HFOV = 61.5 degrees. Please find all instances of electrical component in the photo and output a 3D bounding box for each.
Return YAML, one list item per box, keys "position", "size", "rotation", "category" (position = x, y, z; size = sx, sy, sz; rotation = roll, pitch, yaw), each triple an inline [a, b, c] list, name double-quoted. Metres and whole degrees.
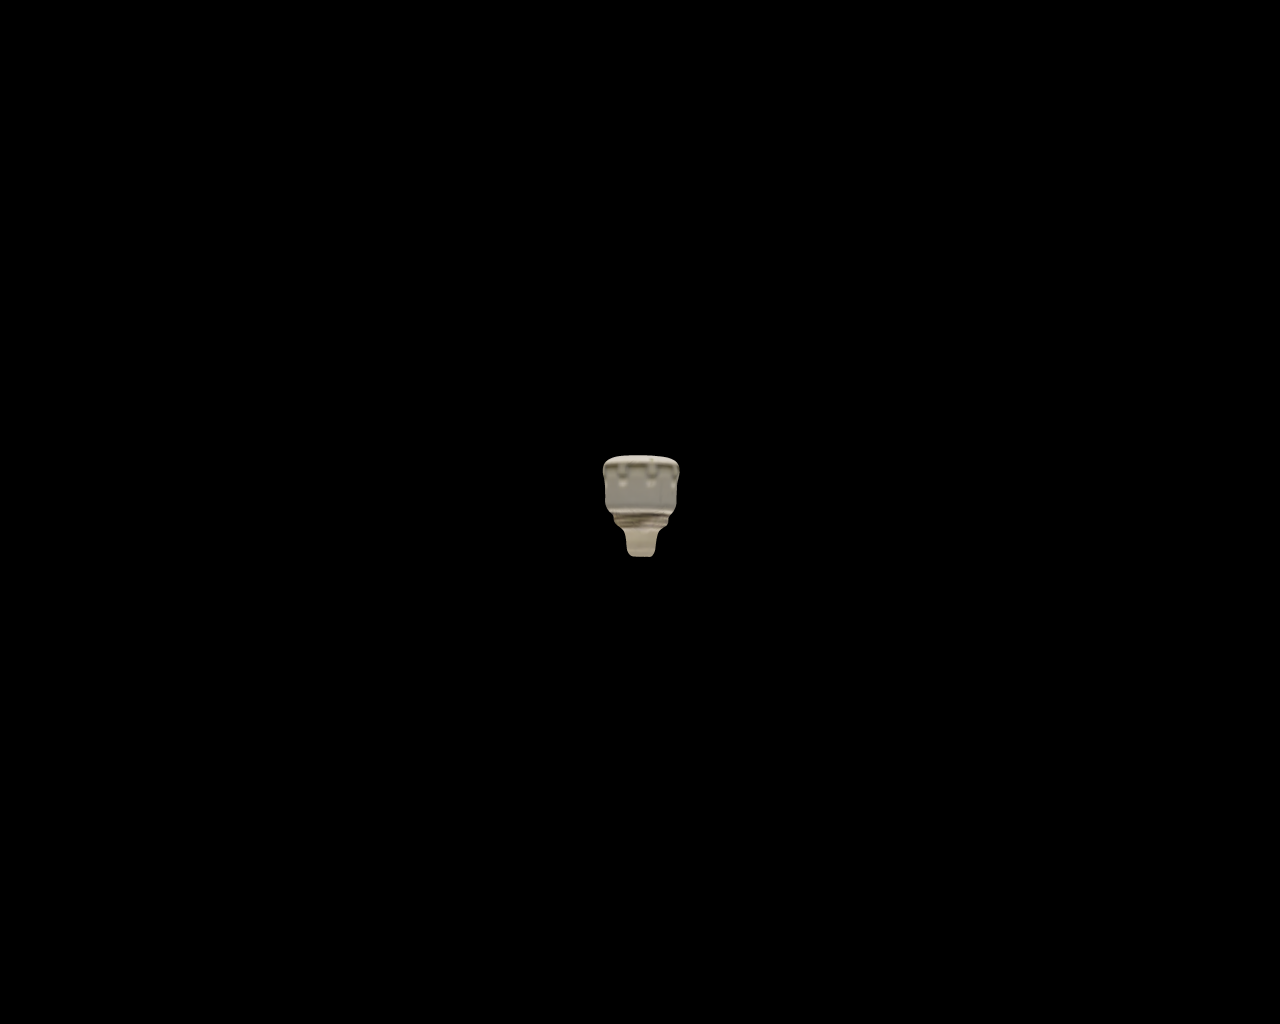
- position: [0.001, -0.003, 0.650]
  size: [0.048, 0.062, 0.048]
  rotation: [0, -2, 0]
  category: "electrical component"
